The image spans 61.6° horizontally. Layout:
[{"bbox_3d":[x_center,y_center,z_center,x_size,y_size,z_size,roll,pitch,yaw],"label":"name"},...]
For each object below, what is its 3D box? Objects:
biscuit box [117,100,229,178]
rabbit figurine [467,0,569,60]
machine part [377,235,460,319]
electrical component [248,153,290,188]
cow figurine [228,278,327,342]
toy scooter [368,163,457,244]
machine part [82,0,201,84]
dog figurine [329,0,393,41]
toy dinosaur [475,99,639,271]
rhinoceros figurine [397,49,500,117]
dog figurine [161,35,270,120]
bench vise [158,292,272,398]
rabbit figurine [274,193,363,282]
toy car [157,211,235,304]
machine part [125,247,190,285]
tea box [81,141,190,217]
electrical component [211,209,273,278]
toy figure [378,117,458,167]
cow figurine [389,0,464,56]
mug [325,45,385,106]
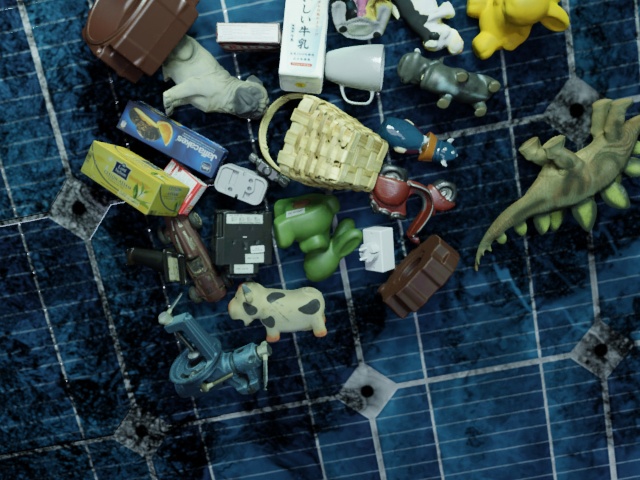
[{"bbox_3d":[-0.277,-0.191,1.024,0.203,0.059,0.062,28,100,-5],"label":"biscuit box"},{"bbox_3d":[0.346,-0.388,0.927,0.162,0.173,0.121,-2,97,5],"label":"rabbit figurine"},{"bbox_3d":[0.185,0.066,1.018,0.056,0.179,0.179,42,98,-5],"label":"machine part"},{"bbox_3d":[-0.099,-0.134,1.032,0.094,0.063,0.021,37,99,-5],"label":"electrical component"},{"bbox_3d":[-0.088,0.132,1.074,0.195,0.085,0.127,-5,107,4],"label":"cow figurine"},{"bbox_3d":[0.167,-0.068,1.040,0.184,0.075,0.135,16,101,-8],"label":"toy scooter"},{"bbox_3d":[-0.308,-0.387,0.916,0.201,0.202,0.087,-48,140,8],"label":"machine part"},{"bbox_3d":[0.074,-0.493,0.949,0.109,0.191,0.219,1,67,3],"label":"dog figurine"},{"bbox_3d":[0.473,-0.113,1.016,0.471,0.105,0.198,-31,103,11],"label":"toy dinosaur"},{"bbox_3d":[0.235,-0.292,0.980,0.190,0.112,0.073,12,130,-15],"label":"rhinoceros figurine"},{"bbox_3d":[-0.194,-0.307,0.994,0.191,0.121,0.172,-5,104,-13],"label":"dog figurine"},{"bbox_3d":[-0.221,0.222,1.064,0.224,0.129,0.240,-19,120,23],"label":"bench vise"},{"bbox_3d":[-0.002,-0.003,1.050,0.159,0.121,0.170,-19,119,-3],"label":"rabbit figurine"},{"bbox_3d":[-0.250,0.035,1.073,0.089,0.053,0.202,-24,101,8],"label":"toy car"},{"bbox_3d":[-0.318,0.044,1.052,0.139,0.039,0.084,10,124,22],"label":"machine part"},{"bbox_3d":[-0.341,-0.112,0.996,0.170,0.098,0.068,30,100,15],"label":"tea box"},{"bbox_3d":[-0.153,0.007,1.045,0.115,0.058,0.134,2,94,-19],"label":"electrical component"},{"bbox_3d":[0.188,-0.186,1.025,0.154,0.058,0.064,22,106,-9],"label":"toy figure"},{"bbox_3d":[0.193,-0.402,0.977,0.098,0.068,0.167,-26,97,11],"label":"cow figurine"},{"bbox_3d":[0.063,-0.307,0.996,0.107,0.081,0.109,8,108,10],"label":"mug"}]
